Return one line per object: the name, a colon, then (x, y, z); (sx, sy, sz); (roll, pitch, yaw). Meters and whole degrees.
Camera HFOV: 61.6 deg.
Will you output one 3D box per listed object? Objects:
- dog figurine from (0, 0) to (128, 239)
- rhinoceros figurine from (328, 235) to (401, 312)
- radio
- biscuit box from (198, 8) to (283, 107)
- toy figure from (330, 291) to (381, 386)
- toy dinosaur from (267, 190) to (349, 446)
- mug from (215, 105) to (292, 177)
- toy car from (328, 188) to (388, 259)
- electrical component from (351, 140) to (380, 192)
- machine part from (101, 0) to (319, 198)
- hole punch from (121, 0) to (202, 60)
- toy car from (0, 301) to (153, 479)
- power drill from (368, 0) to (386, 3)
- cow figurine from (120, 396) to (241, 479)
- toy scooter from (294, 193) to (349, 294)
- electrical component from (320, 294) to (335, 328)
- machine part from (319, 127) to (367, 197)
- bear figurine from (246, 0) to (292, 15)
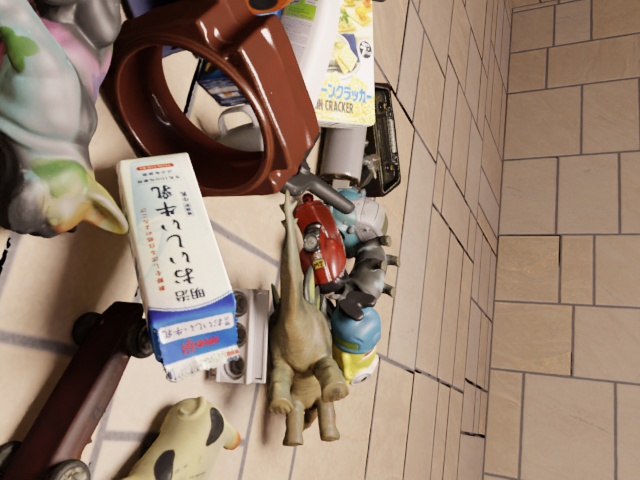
dog figurine: (-0.228, -0.109, 0.475); (0.191, 0.109, 0.218); (-57, 142, -49)
rhinoceros figurine: (0.076, 0.068, 0.955); (0.073, 0.112, 0.190); (64, 36, -32)
radio: (0.110, -0.210, 1.128); (0.131, 0.073, 0.229); (-31, 117, -58)
biscuit box: (-0.105, -0.286, 0.744); (0.059, 0.063, 0.202); (42, 54, -54)
toy figure: (0.053, 0.154, 0.854); (0.082, 0.089, 0.179); (-18, 131, -17)
toy dinosaur: (-0.029, 0.147, 0.763); (0.470, 0.105, 0.199); (93, -11, -47)
mug: (-0.100, -0.121, 0.704); (0.109, 0.107, 0.081); (59, 40, -39)
toy car: (0.080, -0.029, 1.044); (0.161, 0.103, 0.109); (55, 45, -44)
electrical component: (0.079, -0.137, 1.055); (0.078, 0.102, 0.045); (50, 48, 7)
machine part: (-0.118, -0.143, 0.572); (0.087, 0.201, 0.201); (-58, 139, -41)
hole punch: (-0.156, -0.279, 0.626); (0.116, 0.092, 0.142); (-56, 134, -51)
toy car: (-0.220, 0.148, 0.501); (0.053, 0.089, 0.202); (60, 39, -42)
power drill: (0.008, -0.488, 0.856); (0.232, 0.086, 0.207); (10, 69, -22)
cow figurine: (-0.173, 0.262, 0.592); (0.195, 0.086, 0.127); (-59, 145, -40)
toy scooter: (-0.002, -0.003, 0.896); (0.184, 0.075, 0.135); (-85, 156, -64)
electrical component: (-0.001, 0.138, 0.937); (0.075, 0.048, 0.119); (-77, 151, -43)
machine part: (0.046, -0.189, 1.004); (0.079, 0.079, 0.243); (28, 68, -59)
bear figurine: (-0.081, -0.393, 0.677); (0.132, 0.120, 0.196); (64, 21, -73)
